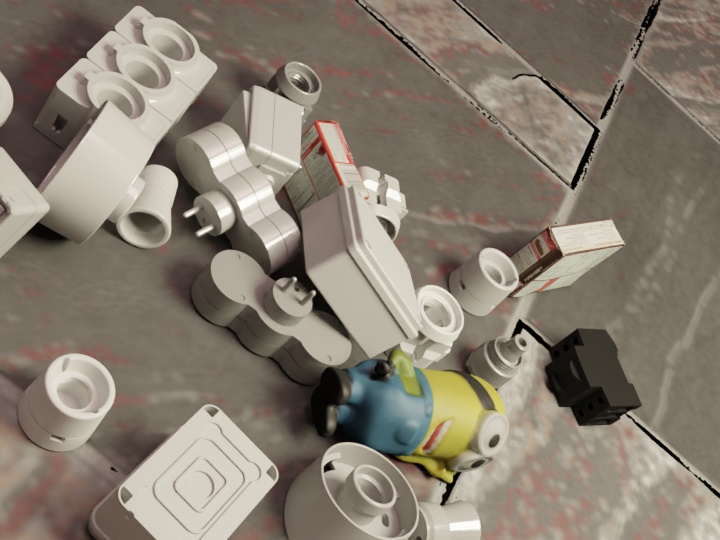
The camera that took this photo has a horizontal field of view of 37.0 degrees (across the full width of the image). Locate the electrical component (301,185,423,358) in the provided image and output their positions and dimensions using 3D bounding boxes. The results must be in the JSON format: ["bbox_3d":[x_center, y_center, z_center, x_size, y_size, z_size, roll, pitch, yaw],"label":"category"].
[{"bbox_3d":[0.000,0.000,0.922,0.108,0.056,0.108,55,13,-30],"label":"electrical component"}]

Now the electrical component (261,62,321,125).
[{"bbox_3d":[-0.069,-0.170,1.050,0.048,0.055,0.066,4,56,-38],"label":"electrical component"}]

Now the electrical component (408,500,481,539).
[{"bbox_3d":[0.063,0.208,0.864,0.055,0.045,0.045,7,54,-36],"label":"electrical component"}]

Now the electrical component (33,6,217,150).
[{"bbox_3d":[-0.197,-0.154,0.927,0.089,0.062,0.150,37,42,-10],"label":"electrical component"}]

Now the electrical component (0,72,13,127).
[{"bbox_3d":[-0.311,-0.126,0.819,0.080,0.051,0.080,22,46,-25],"label":"electrical component"}]

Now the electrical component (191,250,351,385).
[{"bbox_3d":[-0.064,0.031,0.879,0.138,0.074,0.052,36,42,-11],"label":"electrical component"}]

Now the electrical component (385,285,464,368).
[{"bbox_3d":[0.057,0.050,0.977,0.078,0.057,0.058,20,47,-27],"label":"electrical component"}]

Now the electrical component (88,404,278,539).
[{"bbox_3d":[-0.121,0.158,0.742,0.078,0.057,0.113,46,41,0],"label":"electrical component"}]

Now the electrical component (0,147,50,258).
[{"bbox_3d":[-0.276,-0.035,0.754,0.061,0.096,0.061,50,13,4],"label":"electrical component"}]

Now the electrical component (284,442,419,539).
[{"bbox_3d":[-0.006,0.185,0.830,0.099,0.064,0.099,28,30,-18],"label":"electrical component"}]

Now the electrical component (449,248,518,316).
[{"bbox_3d":[0.124,0.011,1.072,0.055,0.047,0.055,22,46,-25],"label":"electrical component"}]

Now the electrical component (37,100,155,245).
[{"bbox_3d":[-0.201,-0.069,0.825,0.060,0.108,0.108,37,41,-19],"label":"electrical component"}]

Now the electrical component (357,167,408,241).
[{"bbox_3d":[0.008,-0.056,1.022,0.078,0.058,0.057,21,44,-27],"label":"electrical component"}]

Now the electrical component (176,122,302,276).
[{"bbox_3d":[-0.116,-0.053,0.912,0.074,0.052,0.138,-32,89,-35],"label":"electrical component"}]

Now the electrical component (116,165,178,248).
[{"bbox_3d":[-0.172,-0.055,0.885,0.044,0.044,0.065,27,40,-20],"label":"electrical component"}]

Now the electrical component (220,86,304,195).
[{"bbox_3d":[-0.093,-0.111,0.978,0.061,0.062,0.096,22,46,-26],"label":"electrical component"}]

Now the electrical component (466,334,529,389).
[{"bbox_3d":[0.133,0.083,1.010,0.043,0.062,0.043,22,46,-25],"label":"electrical component"}]

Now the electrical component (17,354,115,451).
[{"bbox_3d":[-0.201,0.090,0.739,0.055,0.047,0.055,22,46,-25],"label":"electrical component"}]
